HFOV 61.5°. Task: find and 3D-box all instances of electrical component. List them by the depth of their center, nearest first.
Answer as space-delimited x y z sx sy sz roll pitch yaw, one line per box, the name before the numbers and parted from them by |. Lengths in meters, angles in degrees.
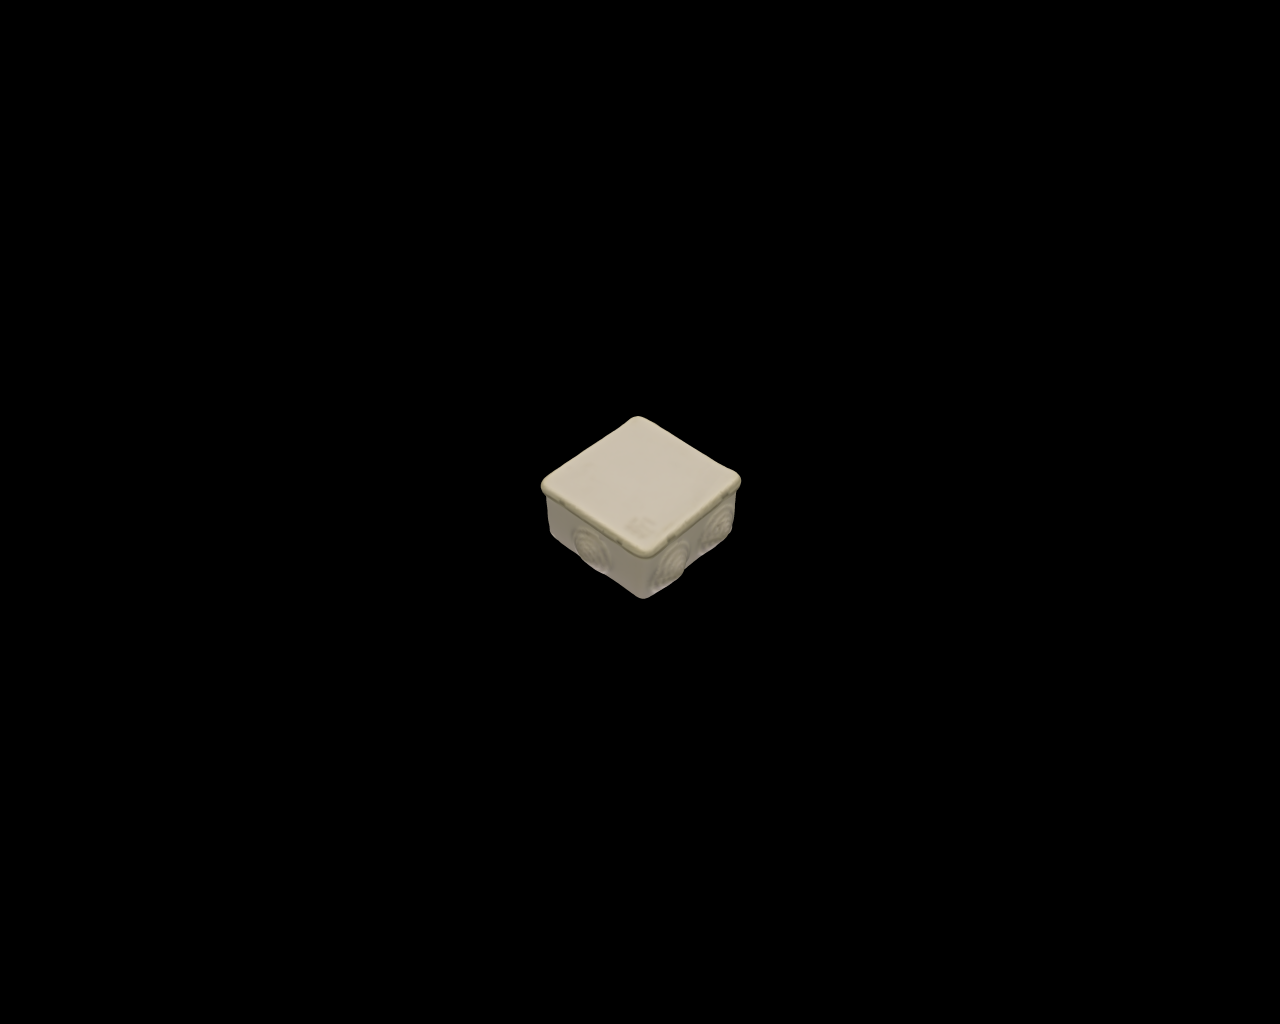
electrical component | 0.001 -0.003 0.650 0.100 0.048 0.100 33 54 29
